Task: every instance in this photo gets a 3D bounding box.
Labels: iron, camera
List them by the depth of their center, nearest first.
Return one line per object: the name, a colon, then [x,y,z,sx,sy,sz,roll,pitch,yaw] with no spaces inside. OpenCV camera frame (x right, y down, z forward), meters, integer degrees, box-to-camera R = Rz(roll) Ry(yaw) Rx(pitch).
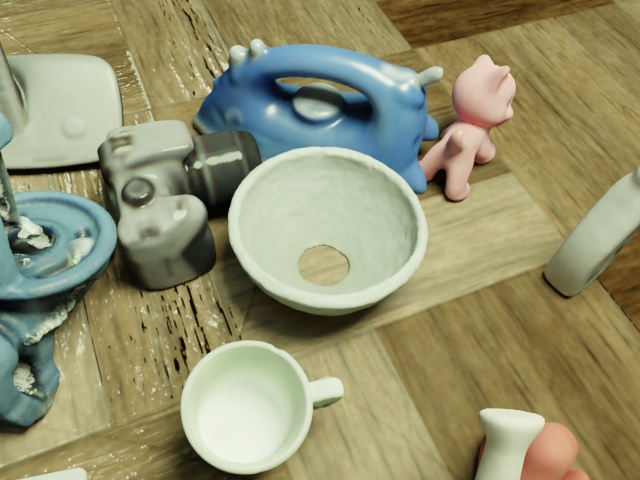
camera: [-0.117,-0.051,0.513,0.137,0.101,0.143,-16,58,-15]
iron: [-0.009,-0.133,0.554,0.258,0.141,0.119,14,55,5]

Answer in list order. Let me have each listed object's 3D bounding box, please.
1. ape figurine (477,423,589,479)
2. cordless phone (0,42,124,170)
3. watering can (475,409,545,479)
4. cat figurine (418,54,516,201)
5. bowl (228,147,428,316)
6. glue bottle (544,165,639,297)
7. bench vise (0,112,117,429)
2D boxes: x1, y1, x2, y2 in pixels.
ape figurine: [0.149,0.155,0.396,0.076,0.092,0.077,-26,61,-21]
cordless phone: [-0.266,-0.154,0.522,0.148,0.185,0.094,-7,56,-9]
watering can: [0.110,0.182,0.311,0.101,0.194,0.172,-16,58,-15]
cat figurine: [0.153,-0.123,0.575,0.067,0.118,0.128,28,58,15]
bowl: [0.005,0.002,0.502,0.167,0.075,0.167,2,55,-3]
glue bottle: [0.250,-0.021,0.477,0.078,0.173,0.037,-31,63,-23]
bench vise: [-0.208,0.021,0.382,0.121,0.220,0.207,-2,55,-5]
